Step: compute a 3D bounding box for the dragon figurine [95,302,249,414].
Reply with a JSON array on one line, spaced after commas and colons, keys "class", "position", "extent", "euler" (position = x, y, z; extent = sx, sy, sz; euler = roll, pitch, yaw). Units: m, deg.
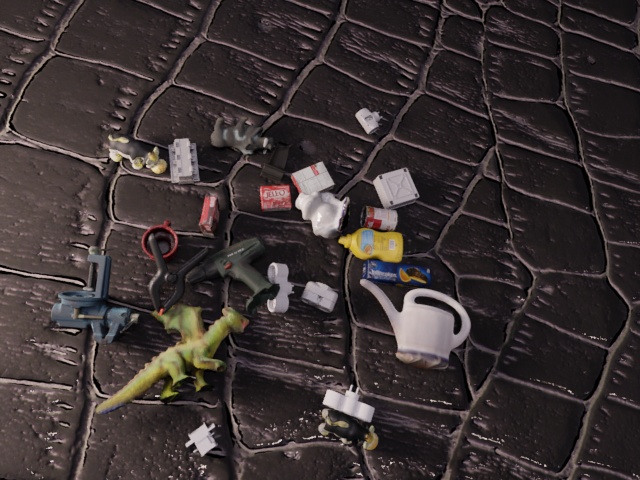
[{"class": "dragon figurine", "position": [-0.379, 0.280, 1.345], "extent": [0.412, 0.119, 0.248], "euler": [-11, 58, -17]}]

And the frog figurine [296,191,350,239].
[{"class": "frog figurine", "position": [0.005, -0.077, 1.536], "extent": [0.160, 0.122, 0.138], "euler": [10, 82, 16]}]

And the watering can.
[{"class": "watering can", "position": [0.264, 0.242, 1.471], "extent": [0.347, 0.102, 0.228], "euler": [15, 70, -7]}]
